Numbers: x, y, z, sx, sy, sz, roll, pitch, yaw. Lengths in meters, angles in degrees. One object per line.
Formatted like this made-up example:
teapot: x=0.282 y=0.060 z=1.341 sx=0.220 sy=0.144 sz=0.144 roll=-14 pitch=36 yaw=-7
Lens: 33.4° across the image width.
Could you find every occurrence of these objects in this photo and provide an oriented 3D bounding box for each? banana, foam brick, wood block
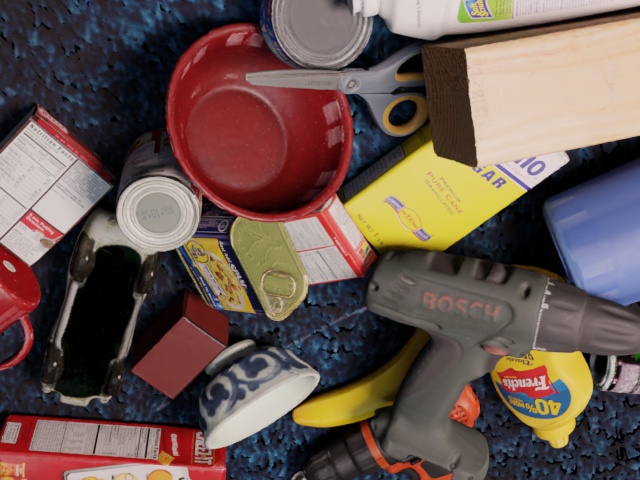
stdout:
banana: x=0.061 y=0.123 z=1.005 sx=0.069 sy=0.037 sz=0.198 roll=44 pitch=107 yaw=-2
foam brick: x=-0.127 y=0.095 z=0.969 sx=0.051 sy=0.053 sz=0.078 roll=39 pitch=109 yaw=-20
wood block: x=0.193 y=-0.121 z=0.819 sx=0.206 sy=0.091 sz=0.090 roll=-12 pitch=104 yaw=-13

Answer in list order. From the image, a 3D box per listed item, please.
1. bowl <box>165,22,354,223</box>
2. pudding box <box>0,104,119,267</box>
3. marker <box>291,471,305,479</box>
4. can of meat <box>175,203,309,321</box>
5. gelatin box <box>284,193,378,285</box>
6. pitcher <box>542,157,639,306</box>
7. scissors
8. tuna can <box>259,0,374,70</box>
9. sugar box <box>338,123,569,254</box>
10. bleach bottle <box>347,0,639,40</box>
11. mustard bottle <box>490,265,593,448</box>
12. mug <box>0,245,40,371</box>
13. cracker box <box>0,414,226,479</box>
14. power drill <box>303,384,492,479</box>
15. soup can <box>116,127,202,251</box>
bowl: x=-0.055 y=-0.088 z=0.851 sx=0.161 sy=0.055 sz=0.162 roll=6 pitch=77 yaw=-26
pudding box: x=-0.240 y=-0.044 z=0.900 sx=0.114 sy=0.039 sz=0.090 roll=-42 pitch=111 yaw=15
marker: x=0.012 y=0.281 z=1.090 sx=0.020 sy=0.020 sz=0.121 roll=-32 pitch=114 yaw=13
can of meat: x=-0.070 y=0.016 z=0.908 sx=0.084 sy=0.057 sz=0.102 roll=2 pitch=126 yaw=43
gelatin box: x=-0.006 y=0.001 z=0.918 sx=0.089 sy=0.030 sz=0.073 roll=-10 pitch=124 yaw=42
pitcher: x=0.321 y=-0.016 z=0.892 sx=0.243 sy=0.149 sz=0.145 roll=-22 pitch=135 yaw=12
scissors: x=0.026 y=-0.111 z=0.843 sx=0.201 sy=0.016 sz=0.096 roll=-18 pitch=137 yaw=-27
tuna can: x=-0.003 y=-0.174 z=0.830 sx=0.086 sy=0.034 sz=0.086 roll=-4 pitch=100 yaw=-23
sugar box: x=0.112 y=-0.054 z=0.909 sx=0.176 sy=0.048 sz=0.093 roll=-36 pitch=113 yaw=16
bleach bottle: x=0.144 y=-0.211 z=0.804 sx=0.250 sy=0.068 sz=0.102 roll=-10 pitch=121 yaw=-5
mustard bottle: x=0.199 y=0.115 z=0.980 sx=0.096 sy=0.058 sz=0.191 roll=4 pitch=127 yaw=40
mug: x=-0.289 y=0.056 z=0.914 sx=0.081 sy=0.093 sz=0.117 roll=-35 pitch=84 yaw=9
cracker box: x=-0.204 y=0.257 z=1.038 sx=0.213 sy=0.072 sz=0.164 roll=5 pitch=117 yaw=-7
power drill: x=0.100 y=0.242 z=1.053 sx=0.184 sy=0.057 sz=0.187 roll=-28 pitch=115 yaw=10
soup can: x=-0.129 y=-0.042 z=0.870 sx=0.068 sy=0.102 sz=0.068 roll=-2 pitch=117 yaw=-3
